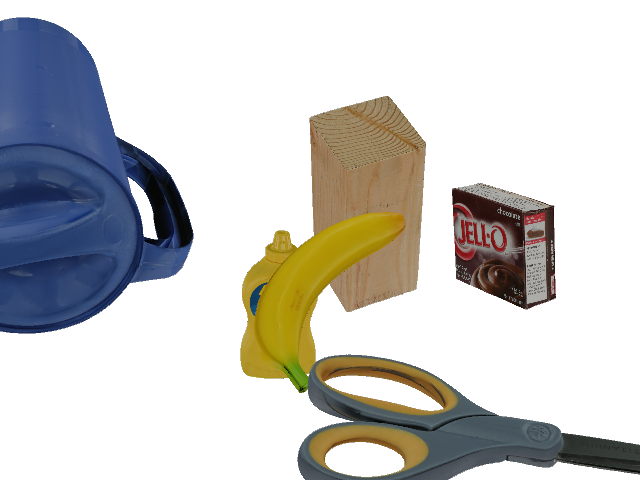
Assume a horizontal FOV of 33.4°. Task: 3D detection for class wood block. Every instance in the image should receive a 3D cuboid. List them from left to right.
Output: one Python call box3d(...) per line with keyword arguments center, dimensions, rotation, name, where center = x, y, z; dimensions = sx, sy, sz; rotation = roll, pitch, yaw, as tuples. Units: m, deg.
box3d(center=(0.048, -0.035, 1.117), dimensions=(0.090, 0.206, 0.091), rotation=(-17, 47, -15), name="wood block")

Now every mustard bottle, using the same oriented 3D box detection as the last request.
box3d(center=(-0.051, 0.079, 1.353), dimensions=(0.096, 0.192, 0.058), rotation=(0, 21, -8), name="mustard bottle")

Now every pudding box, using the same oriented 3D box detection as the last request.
box3d(center=(0.164, 0.002, 0.961), dimensions=(0.039, 0.090, 0.114), rotation=(-14, 19, -26), name="pudding box")

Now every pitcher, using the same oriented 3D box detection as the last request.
box3d(center=(-0.187, -0.056, 0.724), dimensions=(0.145, 0.149, 0.243), rotation=(-26, 35, 2), name="pitcher")

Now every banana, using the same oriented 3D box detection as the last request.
box3d(center=(-0.001, 0.035, 0.823), dimensions=(0.069, 0.197, 0.037), rotation=(29, -39, 5), name="banana")

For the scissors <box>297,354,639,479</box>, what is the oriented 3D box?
box3d(center=(0.078, 0.094, 0.449), dimensions=(0.202, 0.016, 0.096), rotation=(16, 34, 23), name="scissors")
